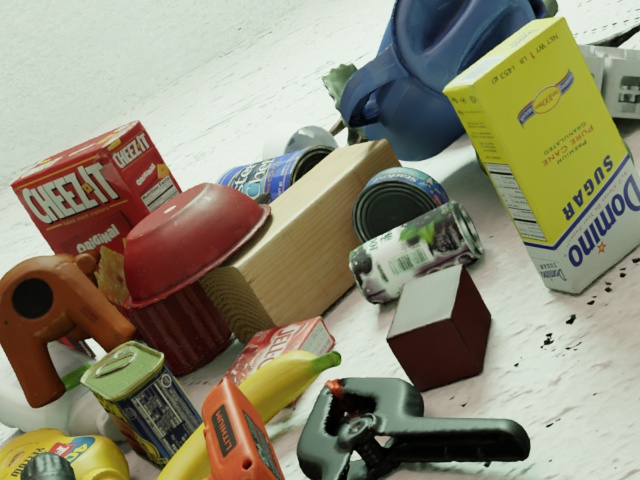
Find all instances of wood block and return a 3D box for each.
[{"bbox_3d":[-0.006,0.001,1.010,0.205,0.091,0.090,-41,19,-29],"label":"wood block"}]

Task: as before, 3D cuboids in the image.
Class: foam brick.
[{"bbox_3d":[0.087,0.063,0.769,0.053,0.051,0.078,-21,21,25],"label":"foam brick"}]

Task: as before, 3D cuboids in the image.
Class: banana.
[{"bbox_3d":[-0.068,0.144,0.794,0.197,0.037,0.070,-44,3,-10],"label":"banana"}]

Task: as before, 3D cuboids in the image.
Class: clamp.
[{"bbox_3d":[0.025,0.141,0.685,0.164,0.036,0.210,-34,16,-9],"label":"clamp"}]

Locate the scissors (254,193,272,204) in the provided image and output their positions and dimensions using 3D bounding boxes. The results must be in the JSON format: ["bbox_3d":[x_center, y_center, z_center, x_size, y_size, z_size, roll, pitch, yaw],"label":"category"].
[{"bbox_3d":[-0.120,-0.015,1.153,0.016,0.096,0.202,-15,-30,-44],"label":"scissors"}]

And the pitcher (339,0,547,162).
[{"bbox_3d":[0.100,-0.152,1.010,0.243,0.149,0.145,124,163,-76],"label":"pitcher"}]

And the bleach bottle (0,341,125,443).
[{"bbox_3d":[-0.245,0.157,1.027,0.102,0.068,0.251,-39,22,-23],"label":"bleach bottle"}]

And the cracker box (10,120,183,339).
[{"bbox_3d":[-0.208,-0.001,1.134,0.164,0.213,0.072,-16,22,38],"label":"cracker box"}]

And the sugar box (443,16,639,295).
[{"bbox_3d":[0.168,-0.058,0.759,0.093,0.176,0.048,-37,17,-16],"label":"sugar box"}]

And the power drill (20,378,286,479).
[{"bbox_3d":[-0.120,0.176,0.724,0.187,0.057,0.184,-34,39,2],"label":"power drill"}]

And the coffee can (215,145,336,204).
[{"bbox_3d":[-0.038,-0.040,1.147,0.141,0.103,0.102,-9,28,48],"label":"coffee can"}]

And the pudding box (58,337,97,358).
[{"bbox_3d":[-0.314,0.108,1.214,0.114,0.090,0.039,-8,30,51],"label":"pudding box"}]

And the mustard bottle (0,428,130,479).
[{"bbox_3d":[-0.207,0.200,0.862,0.192,0.058,0.096,-7,31,50],"label":"mustard bottle"}]

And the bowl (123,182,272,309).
[{"bbox_3d":[-0.126,-0.006,0.987,0.162,0.055,0.162,-31,15,9],"label":"bowl"}]

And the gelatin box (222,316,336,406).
[{"bbox_3d":[-0.038,0.104,0.889,0.073,0.030,0.089,-17,23,36],"label":"gelatin box"}]

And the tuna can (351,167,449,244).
[{"bbox_3d":[0.074,-0.022,0.955,0.086,0.086,0.033,-20,19,30],"label":"tuna can"}]

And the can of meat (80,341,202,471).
[{"bbox_3d":[-0.142,0.137,0.881,0.057,0.084,0.102,-39,20,-21],"label":"can of meat"}]

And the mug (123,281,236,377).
[{"bbox_3d":[-0.147,0.081,1.038,0.117,0.081,0.093,-34,19,-11],"label":"mug"}]
